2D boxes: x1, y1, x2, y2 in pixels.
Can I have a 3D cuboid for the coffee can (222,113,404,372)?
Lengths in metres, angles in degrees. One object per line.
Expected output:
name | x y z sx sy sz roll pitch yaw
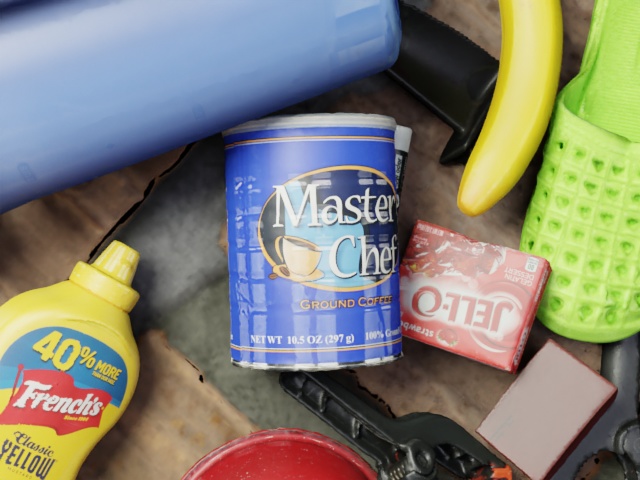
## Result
coffee can | -0.004 0.001 0.628 0.102 0.103 0.140 -2 91 -14

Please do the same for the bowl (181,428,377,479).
bowl | -0.020 0.199 0.649 0.162 0.055 0.162 0 90 -14

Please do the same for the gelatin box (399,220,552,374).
gelatin box | 0.091 0.035 0.667 0.089 0.030 0.073 18 86 22

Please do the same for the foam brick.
foam brick | 0.143 0.110 0.675 0.053 0.051 0.078 40 89 21

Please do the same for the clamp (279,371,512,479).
clamp | 0.048 0.148 0.645 0.171 0.039 0.120 20 55 -26

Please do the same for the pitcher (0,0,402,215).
pitcher | -0.087 -0.111 0.551 0.243 0.149 0.145 -18 115 -2

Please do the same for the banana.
banana | 0.116 -0.113 0.660 0.069 0.037 0.198 -1 88 -4

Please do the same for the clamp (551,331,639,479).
clamp | 0.203 0.124 0.713 0.210 0.036 0.164 -43 90 -7

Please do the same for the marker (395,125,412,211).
marker | 0.040 -0.013 0.682 0.020 0.020 0.121 10 88 -14

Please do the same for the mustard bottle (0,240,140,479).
mustard bottle | -0.158 0.087 0.609 0.096 0.058 0.191 34 80 -33
